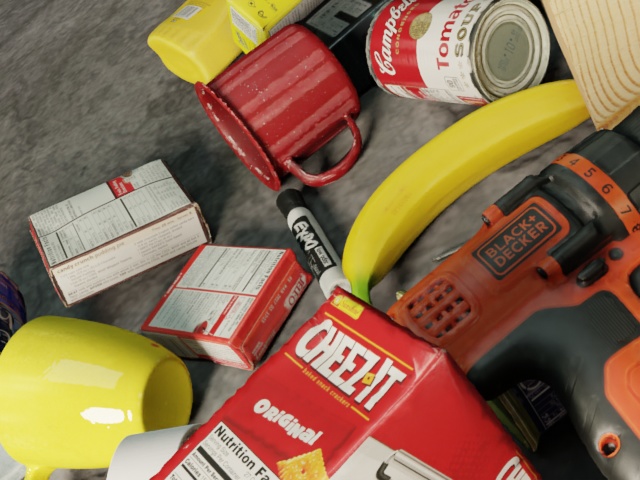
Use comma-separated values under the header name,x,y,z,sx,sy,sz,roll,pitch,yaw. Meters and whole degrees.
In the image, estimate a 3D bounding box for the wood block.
name,x,y,z,sx,sy,sz,roll,pitch,yaw
wood block,0.166,-0.146,0.585,0.091,0.090,0.206,-21,28,14

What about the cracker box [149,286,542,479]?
name,x,y,z,sx,sy,sz,roll,pitch,yaw
cracker box,-0.012,0.148,0.381,0.213,0.164,0.072,-46,38,-10

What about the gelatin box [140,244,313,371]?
name,x,y,z,sx,sy,sz,roll,pitch,yaw
gelatin box,-0.058,0.040,0.661,0.089,0.030,0.073,3,50,43

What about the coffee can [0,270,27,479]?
name,x,y,z,sx,sy,sz,roll,pitch,yaw
coffee can,-0.240,0.090,0.703,0.103,0.102,0.140,-36,34,3

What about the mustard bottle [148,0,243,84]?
name,x,y,z,sx,sy,sz,roll,pitch,yaw
mustard bottle,-0.059,-0.219,0.930,0.191,0.058,0.096,-47,32,-11

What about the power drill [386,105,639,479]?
name,x,y,z,sx,sy,sz,roll,pitch,yaw
power drill,0.143,0.037,0.410,0.184,0.057,0.188,-40,55,-3

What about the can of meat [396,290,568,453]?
name,x,y,z,sx,sy,sz,roll,pitch,yaw
can of meat,0.098,0.036,0.504,0.084,0.057,0.102,-38,35,-4

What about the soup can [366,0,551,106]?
name,x,y,z,sx,sy,sz,roll,pitch,yaw
soup can,0.086,-0.121,0.676,0.068,0.068,0.102,-49,33,-16

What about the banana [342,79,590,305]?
name,x,y,z,sx,sy,sz,roll,pitch,yaw
banana,0.079,-0.033,0.618,0.197,0.037,0.070,-43,48,-8

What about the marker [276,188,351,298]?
name,x,y,z,sx,sy,sz,roll,pitch,yaw
marker,-0.004,0.001,0.666,0.020,0.020,0.121,-35,35,4

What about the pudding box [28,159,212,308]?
name,x,y,z,sx,sy,sz,roll,pitch,yaw
pudding box,-0.144,-0.007,0.761,0.113,0.039,0.090,-26,34,-10

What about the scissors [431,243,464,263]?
name,x,y,z,sx,sy,sz,roll,pitch,yaw
scissors,0.144,-0.024,0.538,0.202,0.016,0.096,-28,7,14

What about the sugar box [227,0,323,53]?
name,x,y,z,sx,sy,sz,roll,pitch,yaw
sugar box,0.005,-0.218,0.844,0.176,0.048,0.093,-46,-6,-8

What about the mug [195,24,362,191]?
name,x,y,z,sx,sy,sz,roll,pitch,yaw
mug,-0.019,-0.086,0.730,0.081,0.093,0.117,-39,65,-9
